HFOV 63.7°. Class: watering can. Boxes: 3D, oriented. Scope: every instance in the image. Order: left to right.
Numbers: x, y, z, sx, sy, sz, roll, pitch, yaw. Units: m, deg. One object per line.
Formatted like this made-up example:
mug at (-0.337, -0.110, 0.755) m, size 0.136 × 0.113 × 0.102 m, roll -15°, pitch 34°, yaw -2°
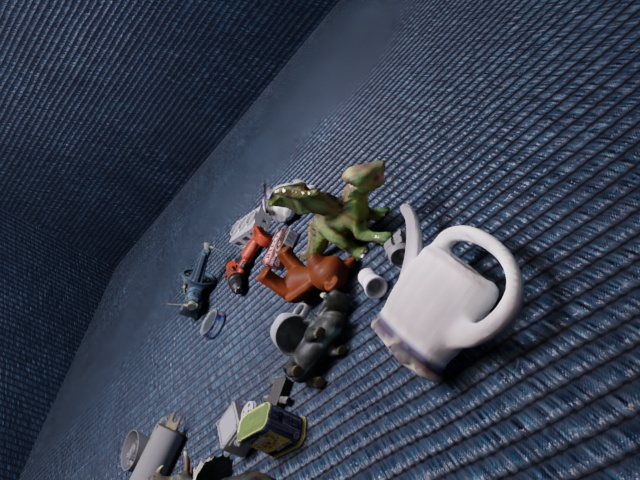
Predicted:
watering can at (0.162, 0.068, 0.786) m, size 0.224 × 0.103 × 0.352 m, roll -54°, pitch 25°, yaw 4°

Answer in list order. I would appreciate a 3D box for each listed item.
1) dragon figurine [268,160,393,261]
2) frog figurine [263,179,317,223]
dragon figurine at (0.003, -0.054, 1.077) m, size 0.405 × 0.240 × 0.125 m, roll -27°, pitch 42°, yaw 44°
frog figurine at (-0.080, -0.119, 1.503) m, size 0.159 × 0.120 × 0.140 m, roll -11°, pitch 27°, yaw 8°
